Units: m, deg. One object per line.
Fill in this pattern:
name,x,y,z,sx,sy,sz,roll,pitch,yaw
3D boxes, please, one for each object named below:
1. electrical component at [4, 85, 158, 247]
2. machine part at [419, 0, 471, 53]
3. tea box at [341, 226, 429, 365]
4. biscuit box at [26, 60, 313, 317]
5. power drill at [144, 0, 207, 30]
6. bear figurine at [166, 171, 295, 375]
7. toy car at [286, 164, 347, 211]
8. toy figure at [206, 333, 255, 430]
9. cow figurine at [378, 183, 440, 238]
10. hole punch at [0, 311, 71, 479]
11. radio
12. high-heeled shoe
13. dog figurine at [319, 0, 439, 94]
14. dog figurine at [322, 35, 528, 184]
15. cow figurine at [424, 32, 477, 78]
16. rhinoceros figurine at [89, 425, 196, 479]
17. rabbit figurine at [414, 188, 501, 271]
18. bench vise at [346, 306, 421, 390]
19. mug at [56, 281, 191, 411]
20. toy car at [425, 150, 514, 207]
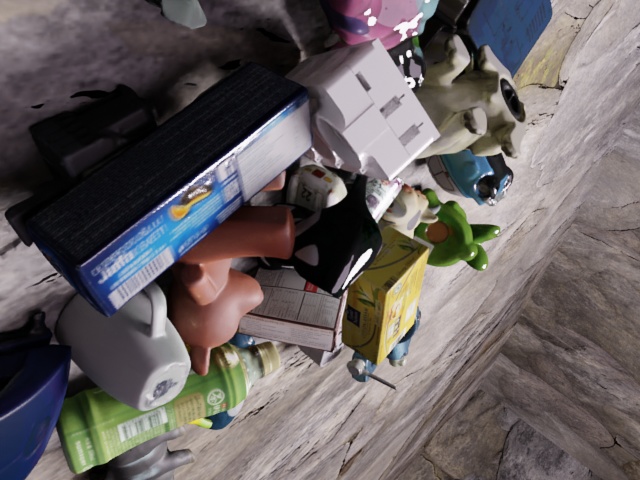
electrical component,-0.163,-0.046,0.374,0.119,0.048,0.074,-40,149,-25
machine part,0.097,-0.219,0.574,0.084,0.039,0.139,32,106,-20
tea box,0.083,0.077,0.715,0.098,0.068,0.169,-41,148,-33
biscuit box,-0.093,-0.042,0.372,0.203,0.063,0.059,-44,152,-25
power drill,-0.092,-0.226,0.257,0.232,0.086,0.207,9,109,-44
bear figurine,-0.085,0.027,0.482,0.132,0.120,0.195,-9,134,-3
toy car,-0.001,-0.002,0.647,0.056,0.074,0.201,-40,149,-33
toy figure,-0.114,0.168,0.680,0.064,0.058,0.154,-91,-159,-67
cow figurine,0.107,0.000,0.809,0.127,0.086,0.194,-26,139,-34
hole punch,-0.245,0.138,0.410,0.116,0.092,0.142,-13,128,-56
radio,0.216,-0.289,0.674,0.131,0.073,0.229,-59,150,10
high-heeled shoe,-0.019,0.024,0.512,0.248,0.086,0.145,-43,-157,52
dog figurine,0.034,-0.215,0.446,0.108,0.191,0.219,-33,179,-9
dog figurine,0.113,-0.119,0.597,0.172,0.191,0.121,14,65,-41
cow figurine,0.151,-0.176,0.671,0.068,0.098,0.167,-51,152,-21
rhinoceros figurine,-0.207,0.258,0.613,0.112,0.073,0.190,-32,144,-39
rabbit figurine,0.225,-0.019,0.928,0.170,0.159,0.121,-23,131,-68
bench vise,0.103,0.162,0.918,0.240,0.129,0.223,-48,149,-51
mug,-0.157,0.084,0.463,0.080,0.107,0.109,1,122,-59
toy car,0.217,-0.123,0.815,0.103,0.161,0.109,-20,-172,42
